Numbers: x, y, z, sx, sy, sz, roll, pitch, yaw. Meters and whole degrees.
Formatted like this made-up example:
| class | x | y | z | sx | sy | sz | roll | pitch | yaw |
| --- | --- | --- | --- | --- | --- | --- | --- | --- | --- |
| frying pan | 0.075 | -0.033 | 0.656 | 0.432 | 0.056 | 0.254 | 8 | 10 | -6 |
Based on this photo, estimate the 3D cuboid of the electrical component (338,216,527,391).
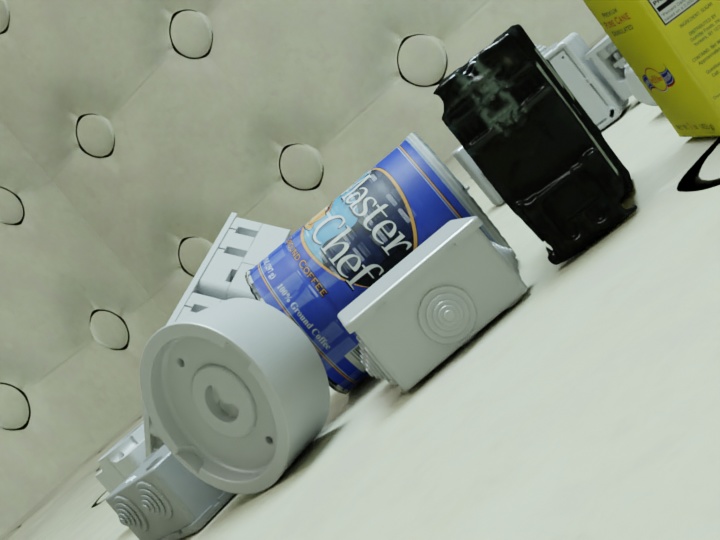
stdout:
| class | x | y | z | sx | sy | sz | roll | pitch | yaw |
| --- | --- | --- | --- | --- | --- | --- | --- | --- | --- |
| electrical component | 0.038 | 0.018 | 0.586 | 0.100 | 0.048 | 0.100 | -40 | 3 | -2 |

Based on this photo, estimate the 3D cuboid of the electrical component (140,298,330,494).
| class | x | y | z | sx | sy | sz | roll | pitch | yaw |
| --- | --- | --- | --- | --- | --- | --- | --- | --- | --- |
| electrical component | -0.068 | 0.068 | 0.626 | 0.108 | 0.108 | 0.060 | -37 | -2 | 41 |

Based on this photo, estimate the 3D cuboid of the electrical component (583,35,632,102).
| class | x | y | z | sx | sy | sz | roll | pitch | yaw |
| --- | --- | --- | --- | --- | --- | --- | --- | --- | --- |
| electrical component | 0.288 | -0.225 | 0.941 | 0.105 | 0.060 | 0.186 | -36 | 5 | 47 |

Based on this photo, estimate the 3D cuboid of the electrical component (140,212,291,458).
| class | x | y | z | sx | sy | sz | roll | pitch | yaw |
| --- | --- | --- | --- | --- | --- | --- | --- | --- | --- |
| electrical component | -0.104 | 0.057 | 0.839 | 0.186 | 0.060 | 0.105 | -68 | -11 | -48 |

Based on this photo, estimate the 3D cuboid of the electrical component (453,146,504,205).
| class | x | y | z | sx | sy | sz | roll | pitch | yaw |
| --- | --- | --- | --- | --- | --- | --- | --- | --- | --- |
| electrical component | 0.127 | -0.099 | 0.991 | 0.047 | 0.065 | 0.076 | -40 | 3 | 1 |

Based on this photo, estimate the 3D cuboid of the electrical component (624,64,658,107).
| class | x | y | z | sx | sy | sz | roll | pitch | yaw |
| --- | --- | --- | --- | --- | --- | --- | --- | --- | --- |
| electrical component | 0.225 | -0.146 | 0.733 | 0.079 | 0.044 | 0.077 | -39 | 4 | 6 |

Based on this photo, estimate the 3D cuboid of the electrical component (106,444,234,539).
| class | x | y | z | sx | sy | sz | roll | pitch | yaw |
| --- | --- | --- | --- | --- | --- | --- | --- | --- | --- |
| electrical component | -0.110 | 0.132 | 0.704 | 0.100 | 0.048 | 0.100 | -43 | 4 | -40 |

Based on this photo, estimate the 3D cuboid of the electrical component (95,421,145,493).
| class | x | y | z | sx | sy | sz | roll | pitch | yaw |
| --- | --- | --- | --- | --- | --- | --- | --- | --- | --- |
| electrical component | -0.143 | 0.135 | 0.910 | 0.150 | 0.061 | 0.089 | -42 | 4 | -36 |

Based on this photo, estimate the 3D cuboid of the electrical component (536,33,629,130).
| class | x | y | z | sx | sy | sz | roll | pitch | yaw |
| --- | --- | --- | --- | --- | --- | --- | --- | --- | --- |
| electrical component | 0.184 | -0.163 | 0.952 | 0.062 | 0.096 | 0.061 | -37 | 4 | 32 |

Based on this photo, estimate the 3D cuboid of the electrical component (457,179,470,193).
| class | x | y | z | sx | sy | sz | roll | pitch | yaw |
| --- | --- | --- | --- | --- | --- | --- | --- | --- | --- |
| electrical component | 0.082 | -0.062 | 1.099 | 0.074 | 0.052 | 0.138 | -38 | 4 | 35 |
